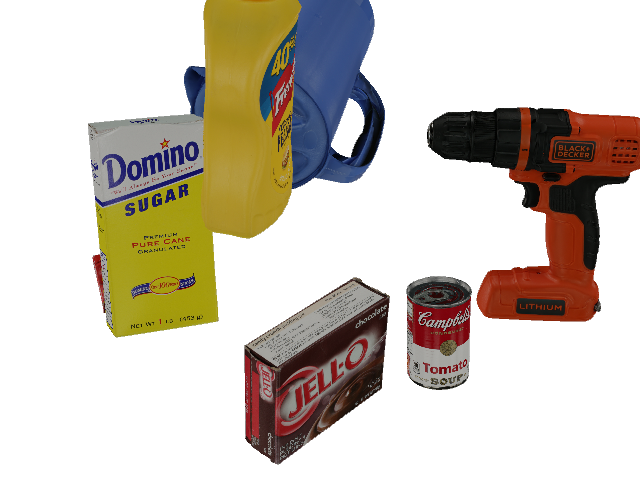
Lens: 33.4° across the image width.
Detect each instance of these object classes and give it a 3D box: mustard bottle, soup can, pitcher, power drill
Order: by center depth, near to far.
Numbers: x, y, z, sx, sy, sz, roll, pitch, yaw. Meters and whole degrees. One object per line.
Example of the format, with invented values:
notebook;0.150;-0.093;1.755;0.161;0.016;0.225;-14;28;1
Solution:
mustard bottle;-0.044;-0.103;0.679;0.058;0.192;0.096;12;38;10
power drill;0.179;-0.023;0.916;0.184;0.188;0.057;3;27;4
pitcher;-0.016;-0.161;1.042;0.145;0.149;0.242;-5;35;24
soup can;0.125;0.098;1.132;0.068;0.102;0.068;-2;24;1

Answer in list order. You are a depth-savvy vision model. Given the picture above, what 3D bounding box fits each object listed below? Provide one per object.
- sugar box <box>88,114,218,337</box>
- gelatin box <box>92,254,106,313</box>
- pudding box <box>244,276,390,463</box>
sugar box;-0.139;-0.014;0.895;0.093;0.176;0.048;-8;17;-20
gelatin box;-0.183;0.037;1.089;0.089;0.030;0.073;-12;41;-12
pudding box;-0.002;0.089;0.746;0.039;0.090;0.113;30;45;31
